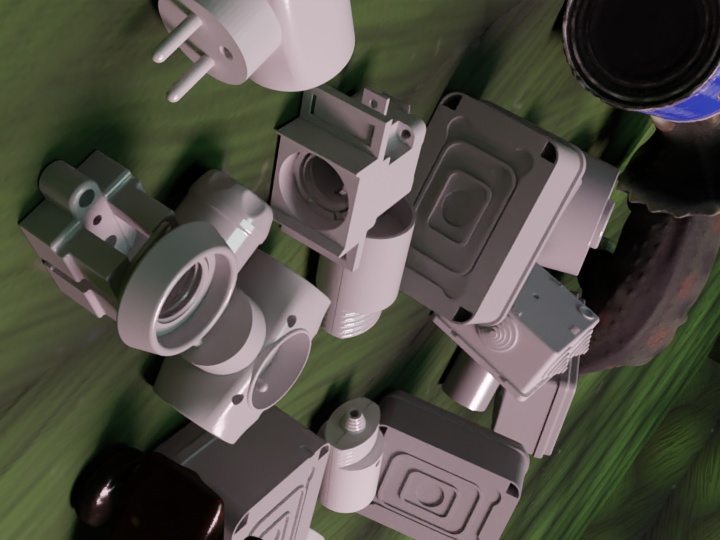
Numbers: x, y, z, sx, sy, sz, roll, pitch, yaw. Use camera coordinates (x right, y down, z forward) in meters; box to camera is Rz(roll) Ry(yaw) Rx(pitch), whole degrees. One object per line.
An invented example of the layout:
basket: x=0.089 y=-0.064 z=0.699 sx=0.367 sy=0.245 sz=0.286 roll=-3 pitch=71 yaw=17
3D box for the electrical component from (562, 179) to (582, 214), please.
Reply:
electrical component: x=0.115 y=-0.044 z=0.732 sx=0.065 sy=0.047 sz=0.077 roll=-57 pitch=158 yaw=-3

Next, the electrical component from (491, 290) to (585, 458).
electrical component: x=0.152 y=0.087 z=0.931 sx=0.108 sy=0.056 sz=0.108 roll=97 pitch=7 yaw=-48

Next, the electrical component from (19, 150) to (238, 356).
electrical component: x=-0.075 y=-0.003 z=0.362 sx=0.048 sy=0.055 sz=0.066 roll=-49 pitch=157 yaw=-21

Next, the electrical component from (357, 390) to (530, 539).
electrical component: x=0.054 y=0.143 z=0.755 sx=0.057 sy=0.113 sz=0.078 roll=-56 pitch=169 yaw=-65

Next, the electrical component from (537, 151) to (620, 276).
electrical component: x=0.163 y=-0.046 z=0.847 sx=0.099 sy=0.064 sz=0.099 roll=22 pitch=90 yaw=-79

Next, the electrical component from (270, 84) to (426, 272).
electrical component: x=-0.004 y=-0.046 z=0.478 sx=0.064 sy=0.042 sz=0.081 roll=-38 pitch=152 yaw=-44

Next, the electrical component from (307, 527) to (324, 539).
electrical component: x=-0.060 y=0.195 z=0.675 sx=0.077 sy=0.043 sz=0.079 roll=-63 pitch=179 yaw=-19

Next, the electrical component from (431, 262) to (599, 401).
electrical component: x=0.113 y=0.034 z=0.768 sx=0.100 sy=0.100 sz=0.048 roll=-26 pitch=155 yaw=-54

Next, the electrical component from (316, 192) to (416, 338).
electrical component: x=0.000 y=0.000 z=0.547 sx=0.043 sy=0.043 sz=0.081 roll=-39 pitch=152 yaw=-40

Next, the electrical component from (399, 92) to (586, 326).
electrical component: x=0.065 y=-0.032 z=0.598 sx=0.057 sy=0.078 sz=0.113 roll=2 pitch=118 yaw=-63

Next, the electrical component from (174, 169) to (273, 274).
electrical component: x=-0.062 y=-0.007 z=0.415 sx=0.061 sy=0.035 sz=0.035 roll=-54 pitch=158 yaw=-4

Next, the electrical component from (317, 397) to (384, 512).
electrical component: x=-0.007 y=0.115 z=0.687 sx=0.043 sy=0.043 sz=0.081 roll=-42 pitch=153 yaw=-36

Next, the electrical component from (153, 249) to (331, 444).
electrical component: x=-0.056 y=0.028 z=0.461 sx=0.077 sy=0.044 sz=0.079 roll=-56 pitch=158 yaw=-7

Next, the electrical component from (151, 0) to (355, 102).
electrical component: x=-0.038 y=-0.087 z=0.345 sx=0.079 sy=0.044 sz=0.077 roll=-50 pitch=157 yaw=-21

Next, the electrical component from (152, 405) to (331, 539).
electrical component: x=-0.068 y=0.125 z=0.550 sx=0.078 sy=0.057 sz=0.113 roll=-36 pitch=149 yaw=-45
